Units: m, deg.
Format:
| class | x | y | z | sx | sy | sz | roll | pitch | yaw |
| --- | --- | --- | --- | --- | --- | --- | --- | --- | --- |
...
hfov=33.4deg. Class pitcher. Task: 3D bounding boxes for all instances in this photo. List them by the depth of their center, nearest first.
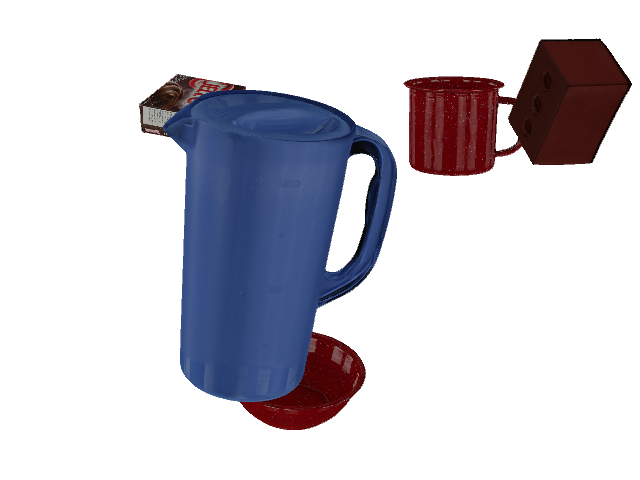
| class | x | y | z | sx | sy | sz | roll | pitch | yaw |
| --- | --- | --- | --- | --- | --- | --- | --- | --- | --- |
| pitcher | -0.042 | 0.006 | 0.878 | 0.149 | 0.243 | 0.144 | 23 | 27 | 32 |

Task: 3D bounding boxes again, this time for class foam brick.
| class | x | y | z | sx | sy | sz | roll | pitch | yaw |
| --- | --- | --- | --- | --- | --- | --- | --- | --- | --- |
| foam brick | 0.177 | -0.099 | 0.766 | 0.051 | 0.053 | 0.078 | -5 | -41 | -18 |

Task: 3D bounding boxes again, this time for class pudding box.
| class | x | y | z | sx | sy | sz | roll | pitch | yaw |
| --- | --- | --- | --- | --- | --- | --- | --- | --- | --- |
| pudding box | -0.147 | -0.154 | 1.244 | 0.090 | 0.039 | 0.113 | 11 | 32 | 13 |

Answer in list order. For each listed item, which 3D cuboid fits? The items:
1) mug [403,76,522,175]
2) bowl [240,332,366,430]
| class | x | y | z | sx | sy | sz | roll | pitch | yaw |
| --- | --- | --- | --- | --- | --- | --- | --- | --- | --- |
| mug | 0.136 | -0.107 | 1.002 | 0.117 | 0.081 | 0.093 | 3 | 16 | 11 |
| bowl | -0.031 | 0.164 | 1.200 | 0.162 | 0.055 | 0.162 | 3 | 26 | -1 |
